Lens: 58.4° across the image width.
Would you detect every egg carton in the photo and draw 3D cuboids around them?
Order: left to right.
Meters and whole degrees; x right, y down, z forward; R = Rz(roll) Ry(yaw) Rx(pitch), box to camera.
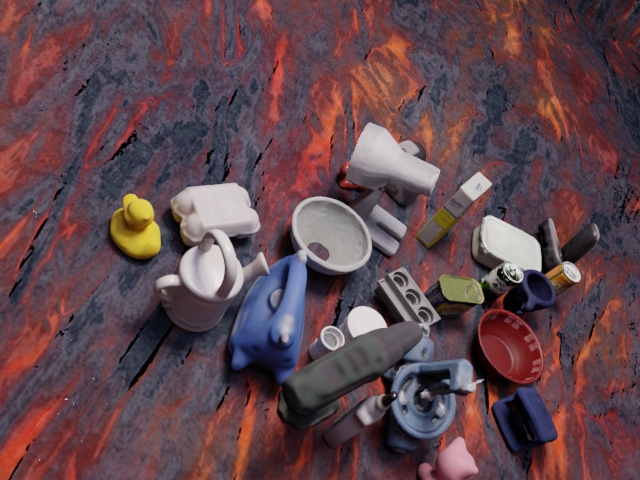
[{"bbox_3d":[-0.186,-0.046,1.021,0.151,0.069,0.107,-11,64,-35],"label":"egg carton"}]

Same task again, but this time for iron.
[{"bbox_3d":[-0.059,0.098,0.942,0.119,0.141,0.258,23,49,-14],"label":"iron"}]

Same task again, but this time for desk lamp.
[{"bbox_3d":[0.129,-0.105,1.147,0.203,0.213,0.118,35,47,-4],"label":"desk lamp"}]

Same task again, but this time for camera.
[{"bbox_3d":[0.201,-0.174,1.314,0.137,0.100,0.143,-32,77,-41],"label":"camera"}]

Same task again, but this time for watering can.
[{"bbox_3d":[-0.163,0.053,0.879,0.101,0.193,0.173,48,48,9],"label":"watering can"}]

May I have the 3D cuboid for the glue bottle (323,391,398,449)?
[{"bbox_3d":[0.070,0.266,0.874,0.078,0.173,0.037,-29,75,-40],"label":"glue bottle"}]

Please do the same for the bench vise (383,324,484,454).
[{"bbox_3d":[0.168,0.220,0.933,0.122,0.219,0.207,6,55,-26],"label":"bench vise"}]

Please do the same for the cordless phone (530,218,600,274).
[{"bbox_3d":[0.583,-0.001,1.353,0.094,0.185,0.147,16,51,-19],"label":"cordless phone"}]

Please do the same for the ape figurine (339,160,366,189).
[{"bbox_3d":[0.090,-0.153,1.242,0.078,0.092,0.076,37,47,-1],"label":"ape figurine"}]

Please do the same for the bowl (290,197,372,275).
[{"bbox_3d":[0.010,0.004,1.095,0.168,0.074,0.167,15,52,-20],"label":"bowl"}]

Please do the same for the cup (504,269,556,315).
[{"bbox_3d":[0.441,0.131,1.238,0.091,0.094,0.118,41,47,2],"label":"cup"}]

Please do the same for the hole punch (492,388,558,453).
[{"bbox_3d":[0.396,0.329,1.073,0.101,0.091,0.108,-3,60,-32],"label":"hole punch"}]

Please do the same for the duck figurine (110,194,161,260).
[{"bbox_3d":[-0.295,-0.027,0.934,0.078,0.086,0.104,-21,70,-38],"label":"duck figurine"}]

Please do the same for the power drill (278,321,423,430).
[{"bbox_3d":[0.028,0.208,0.868,0.230,0.208,0.075,-19,69,-38],"label":"power drill"}]

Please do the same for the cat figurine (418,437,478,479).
[{"bbox_3d":[0.198,0.380,0.904,0.067,0.117,0.128,44,48,5],"label":"cat figurine"}]
